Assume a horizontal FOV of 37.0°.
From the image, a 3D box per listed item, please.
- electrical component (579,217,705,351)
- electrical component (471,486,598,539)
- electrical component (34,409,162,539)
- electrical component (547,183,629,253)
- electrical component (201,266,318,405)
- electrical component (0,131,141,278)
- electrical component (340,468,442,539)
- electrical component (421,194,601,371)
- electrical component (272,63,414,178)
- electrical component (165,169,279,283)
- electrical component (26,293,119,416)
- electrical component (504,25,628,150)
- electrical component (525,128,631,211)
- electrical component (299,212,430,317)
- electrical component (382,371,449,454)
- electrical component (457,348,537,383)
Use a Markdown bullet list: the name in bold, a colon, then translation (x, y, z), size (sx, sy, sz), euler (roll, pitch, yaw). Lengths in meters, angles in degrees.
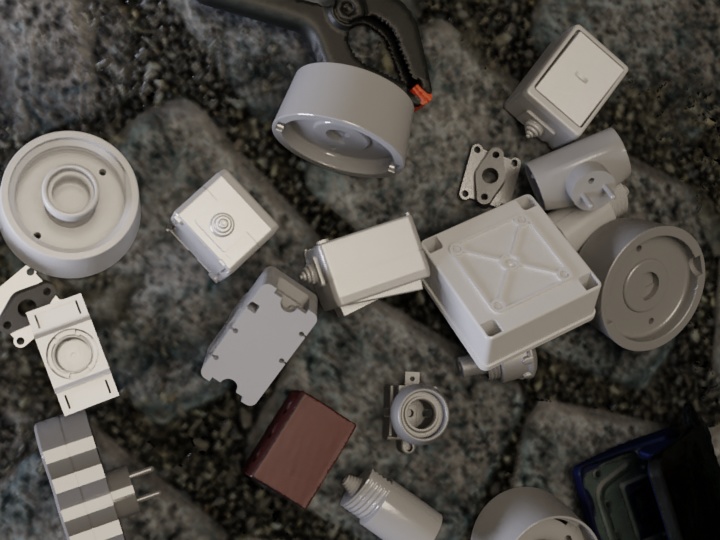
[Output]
- **electrical component**: translation (0.228, 0.008, 0.905), size (0.108, 0.060, 0.108), euler (-9, 111, -24)
- **electrical component**: translation (0.145, 0.235, 0.881), size (0.099, 0.064, 0.099), euler (-3, 98, -19)
- **electrical component**: translation (-0.186, 0.168, 0.801), size (0.074, 0.052, 0.138), euler (-17, 88, -15)
- **electrical component**: translation (0.197, -0.048, 0.919), size (0.081, 0.043, 0.043), euler (-34, 93, -14)
- **electrical component**: translation (-0.076, 0.049, 0.828), size (0.050, 0.055, 0.089), euler (34, 103, -11)
- **electrical component**: translation (-0.217, -0.052, 0.806), size (0.108, 0.060, 0.108), euler (3, 78, -15)
- **electrical component**: translation (0.020, 0.189, 0.853), size (0.081, 0.043, 0.043), euler (37, 78, -8)
- **electrical component**: translation (0.118, 0.009, 0.865), size (0.109, 0.056, 0.108), euler (-24, 58, -15)
- **electrical component**: translation (-0.009, -0.123, 0.847), size (0.108, 0.108, 0.060), euler (20, 74, -11)
- **electrical component**: translation (-0.102, -0.035, 0.819), size (0.061, 0.096, 0.061), euler (-44, 96, -14)
- **electrical component**: translation (-0.213, 0.063, 0.799), size (0.042, 0.064, 0.081), euler (-20, 90, -16)
- **electrical component**: translation (0.173, -0.151, 0.914), size (0.062, 0.061, 0.096), euler (39, 77, -7)
- **electrical component**: translation (0.185, -0.074, 0.881), size (0.077, 0.079, 0.044), euler (-23, 125, 2)
- **electrical component**: translation (0.000, 0.000, 0.857), size (0.096, 0.062, 0.061), euler (-19, 89, -14)
- **electrical component**: translation (0.043, 0.115, 0.860), size (0.048, 0.055, 0.066), euler (4, 84, -13)
- **electrical component**: translation (0.112, 0.073, 0.887), size (0.062, 0.048, 0.048), euler (-14, 88, -8)
